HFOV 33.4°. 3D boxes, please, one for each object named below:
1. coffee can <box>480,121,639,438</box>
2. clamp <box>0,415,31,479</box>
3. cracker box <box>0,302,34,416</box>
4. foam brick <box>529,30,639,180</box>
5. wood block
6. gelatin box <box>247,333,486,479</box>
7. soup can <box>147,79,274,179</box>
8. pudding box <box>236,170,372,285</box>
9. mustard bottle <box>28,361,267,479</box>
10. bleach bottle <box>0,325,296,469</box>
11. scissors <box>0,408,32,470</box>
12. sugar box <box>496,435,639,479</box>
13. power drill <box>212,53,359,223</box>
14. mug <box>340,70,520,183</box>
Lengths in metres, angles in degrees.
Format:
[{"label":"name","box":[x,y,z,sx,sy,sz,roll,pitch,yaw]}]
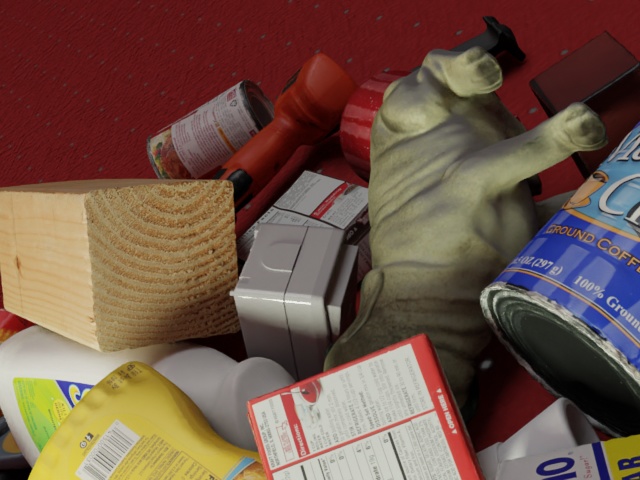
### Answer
[{"label":"coffee can","box":[0.154,0.007,0.469,0.140,0.102,0.103,-46,29,-13]},{"label":"clamp","box":[-0.266,0.191,0.749,0.120,0.039,0.171,1,40,27]},{"label":"cracker box","box":[-0.321,0.142,0.854,0.164,0.072,0.213,6,52,53]},{"label":"foam brick","box":[0.161,-0.064,0.591,0.051,0.078,0.053,-33,31,10]},{"label":"wood block","box":[-0.136,0.008,0.679,0.090,0.091,0.206,-7,7,-30]},{"label":"gelatin box","box":[0.019,0.092,0.464,0.089,0.030,0.073,-22,64,6]},{"label":"soup can","box":[-0.088,-0.085,0.916,0.102,0.068,0.068,-28,30,17]},{"label":"pudding box","box":[-0.005,0.001,0.729,0.090,0.039,0.114,-47,27,-12]},{"label":"mustard bottle","box":[-0.051,0.142,0.510,0.192,0.058,0.096,29,74,31]},{"label":"bleach bottle","box":[-0.094,0.096,0.629,0.251,0.102,0.067,-7,16,43]},{"label":"scissors","box":[-0.243,0.163,0.726,0.096,0.016,0.201,14,47,37]},{"label":"sugar box","box":[0.143,0.102,0.373,0.176,0.048,0.093,-15,16,24]},{"label":"power drill","box":[-0.051,-0.053,0.787,0.187,0.057,0.185,-46,7,-17]},{"label":"mug","box":[0.075,-0.070,0.702,0.117,0.093,0.082,-13,17,-19]}]
